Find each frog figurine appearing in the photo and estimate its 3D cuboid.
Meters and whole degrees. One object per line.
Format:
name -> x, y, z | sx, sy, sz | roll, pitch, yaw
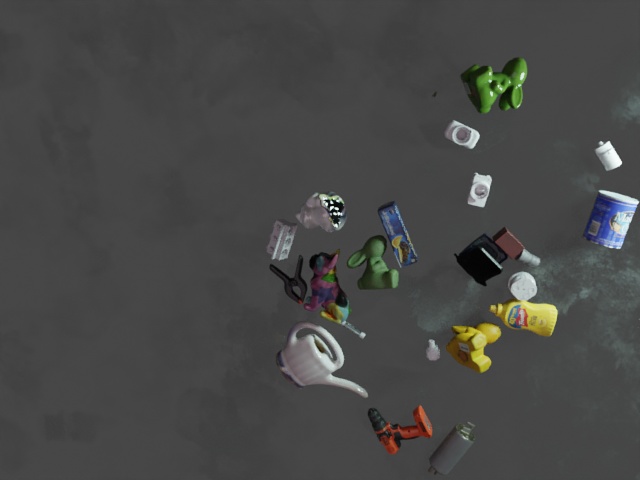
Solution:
frog figurine -> 0.005, -0.083, 1.655 | 0.136, 0.125, 0.157 | 49, 145, -12

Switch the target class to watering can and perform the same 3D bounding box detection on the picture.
watering can -> -0.007, 0.440, 1.765 | 0.222, 0.105, 0.346 | -33, 95, 19
